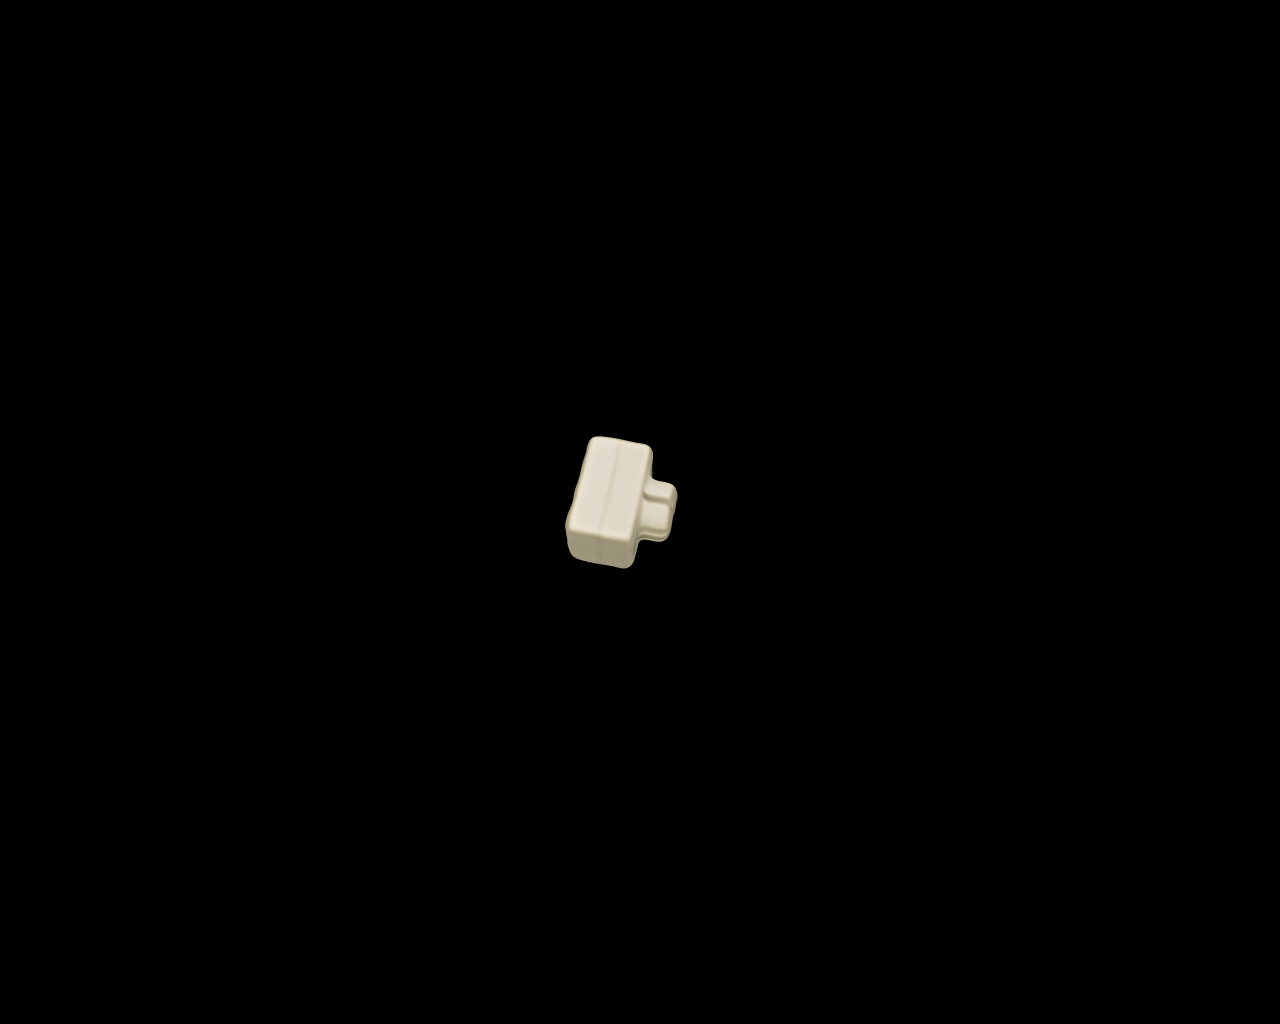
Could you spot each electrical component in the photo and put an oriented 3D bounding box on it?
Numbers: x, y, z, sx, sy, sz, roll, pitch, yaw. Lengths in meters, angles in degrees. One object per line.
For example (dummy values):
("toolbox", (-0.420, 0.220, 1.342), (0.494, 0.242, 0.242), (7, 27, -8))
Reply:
("electrical component", (0.001, -0.003, 0.650), (0.077, 0.066, 0.047), (11, -24, 5))
